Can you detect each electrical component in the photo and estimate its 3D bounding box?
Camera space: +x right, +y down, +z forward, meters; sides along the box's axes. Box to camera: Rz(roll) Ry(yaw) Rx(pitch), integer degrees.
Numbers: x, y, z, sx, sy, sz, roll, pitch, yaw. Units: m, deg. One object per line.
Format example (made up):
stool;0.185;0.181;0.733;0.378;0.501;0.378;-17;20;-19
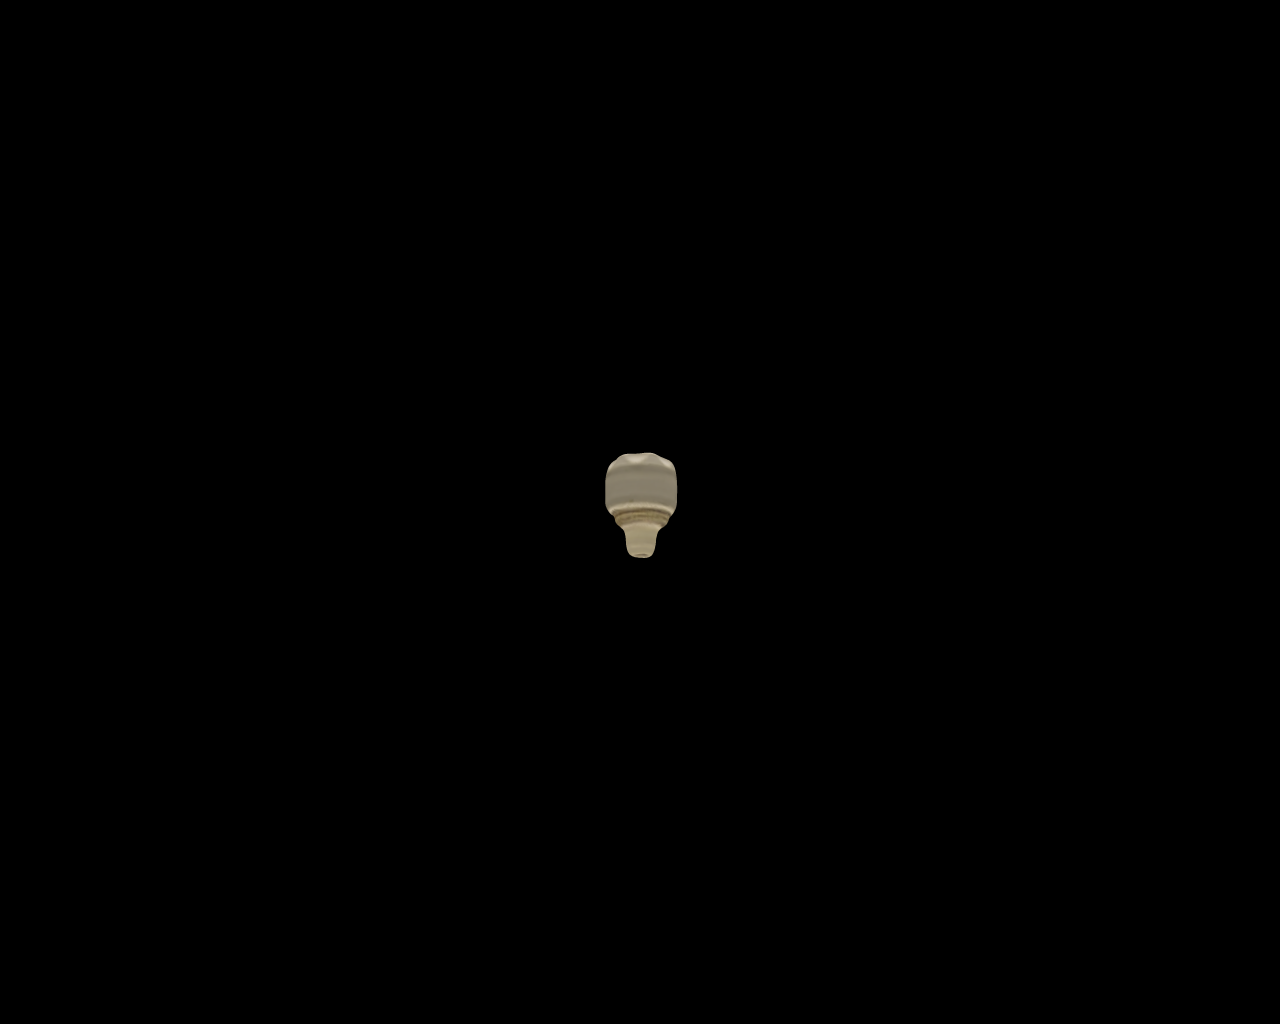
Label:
electrical component;0.001;-0.003;0.650;0.043;0.062;0.043;0;-16;0
